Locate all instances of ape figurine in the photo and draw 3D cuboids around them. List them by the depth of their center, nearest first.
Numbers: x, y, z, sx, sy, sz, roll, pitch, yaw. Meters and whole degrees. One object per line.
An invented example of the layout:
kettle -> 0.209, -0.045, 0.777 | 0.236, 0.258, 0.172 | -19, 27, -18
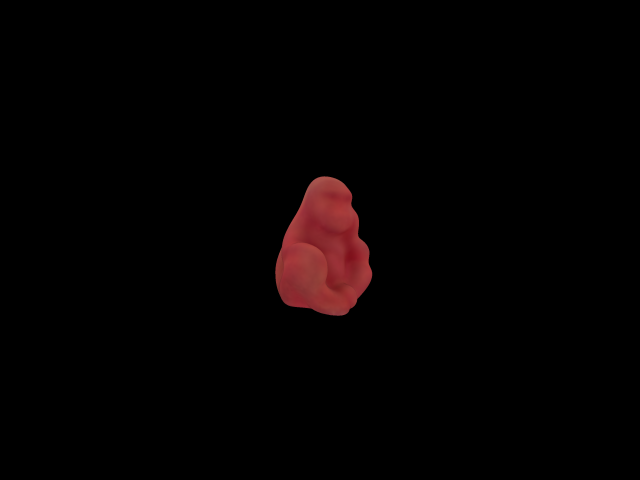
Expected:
ape figurine -> 0.004, 0.001, 0.400 | 0.078, 0.092, 0.076 | -2, 3, -35
